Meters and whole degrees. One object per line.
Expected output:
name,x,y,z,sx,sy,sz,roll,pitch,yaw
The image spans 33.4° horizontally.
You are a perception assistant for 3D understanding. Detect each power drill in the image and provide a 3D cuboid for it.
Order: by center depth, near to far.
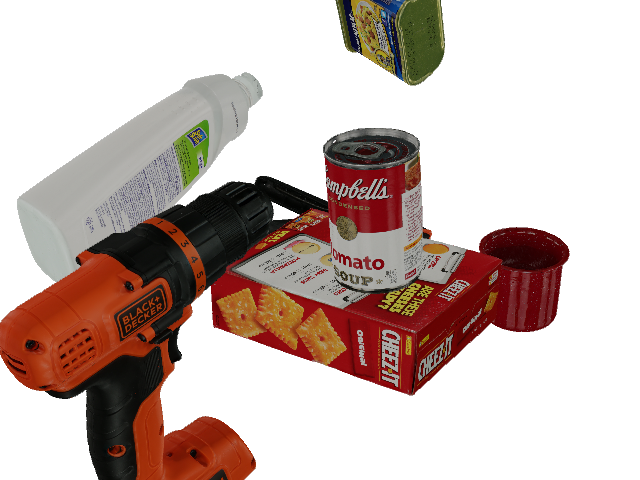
power drill,-0.088,0.074,0.623,0.057,0.188,0.184,21,42,38

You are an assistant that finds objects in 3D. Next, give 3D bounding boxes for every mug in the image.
mug,0.210,0.037,1.141,0.093,0.081,0.117,-6,30,-8

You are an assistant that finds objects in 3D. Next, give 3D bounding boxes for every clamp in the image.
clamp,0.023,-0.015,1.198,0.210,0.036,0.164,15,21,-5

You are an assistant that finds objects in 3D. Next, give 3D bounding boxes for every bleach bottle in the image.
bleach bottle,-0.146,-0.066,0.942,0.068,0.102,0.250,33,58,25

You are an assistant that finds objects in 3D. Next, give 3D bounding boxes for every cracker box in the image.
cracker box,0.032,0.049,0.971,0.214,0.072,0.163,16,30,31

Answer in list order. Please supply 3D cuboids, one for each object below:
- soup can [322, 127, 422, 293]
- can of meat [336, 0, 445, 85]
soup can,0.038,-0.022,0.766,0.068,0.102,0.068,-3,28,2
can of meat,0.065,-0.201,0.969,0.057,0.102,0.084,-38,54,-18
